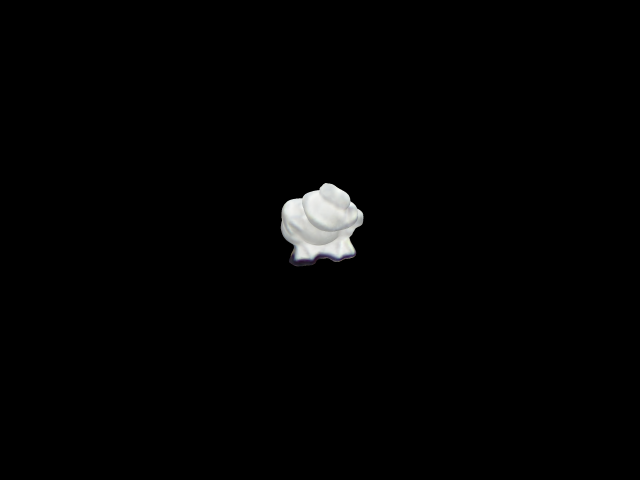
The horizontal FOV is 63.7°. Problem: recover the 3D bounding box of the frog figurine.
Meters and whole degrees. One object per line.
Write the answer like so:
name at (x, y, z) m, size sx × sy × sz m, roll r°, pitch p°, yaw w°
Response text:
frog figurine at (0.003, -0.043, 0.850) m, size 0.137 × 0.155 × 0.126 m, roll 8°, pitch 45°, yaw 8°
